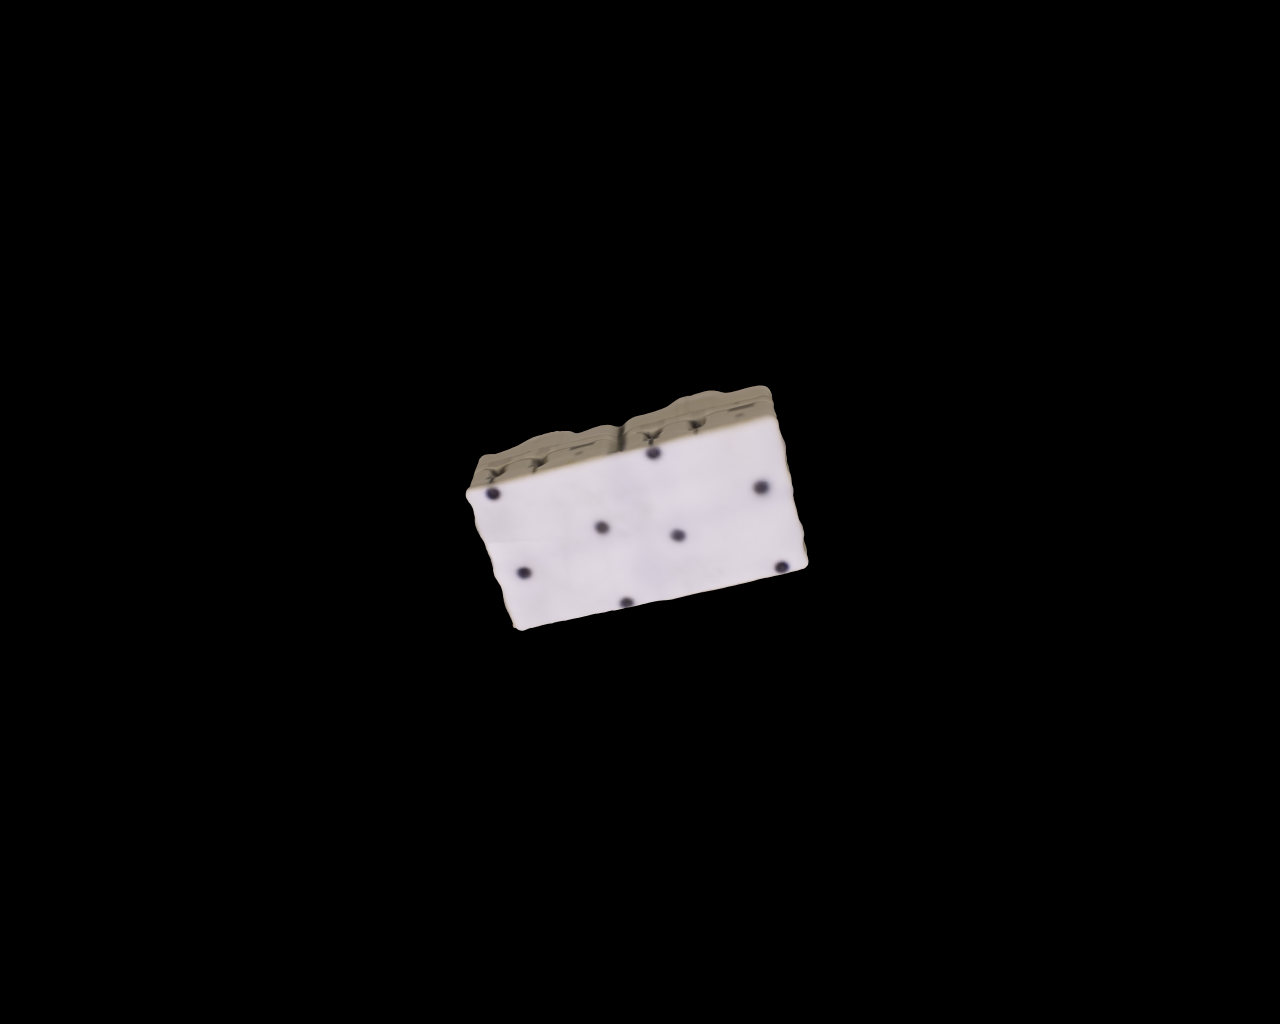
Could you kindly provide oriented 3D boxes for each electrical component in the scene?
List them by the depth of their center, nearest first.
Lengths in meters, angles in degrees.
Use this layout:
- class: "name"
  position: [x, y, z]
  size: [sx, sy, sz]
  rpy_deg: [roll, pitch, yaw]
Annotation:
- class: "electrical component"
  position: [0.001, -0.003, 0.650]
  size: [0.186, 0.105, 0.060]
  rpy_deg: [-14, 26, 7]
